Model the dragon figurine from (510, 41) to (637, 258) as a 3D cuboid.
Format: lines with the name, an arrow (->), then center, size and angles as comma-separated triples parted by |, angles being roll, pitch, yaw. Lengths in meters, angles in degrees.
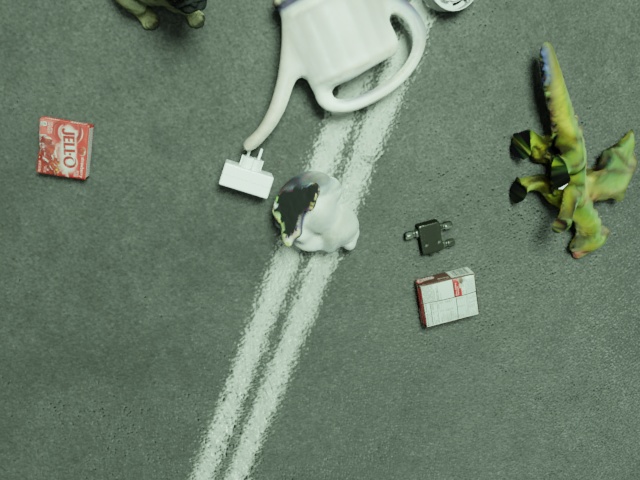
dragon figurine -> 0.484, -0.151, 0.945 | 0.244, 0.123, 0.405 | -10, 108, -25

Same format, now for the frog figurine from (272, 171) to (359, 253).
frog figurine -> 0.003, -0.045, 0.889 | 0.159, 0.123, 0.137 | 11, 96, -49

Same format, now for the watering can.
watering can -> -0.003, -0.296, 0.807 | 0.348, 0.105, 0.222 | -27, 106, -2
